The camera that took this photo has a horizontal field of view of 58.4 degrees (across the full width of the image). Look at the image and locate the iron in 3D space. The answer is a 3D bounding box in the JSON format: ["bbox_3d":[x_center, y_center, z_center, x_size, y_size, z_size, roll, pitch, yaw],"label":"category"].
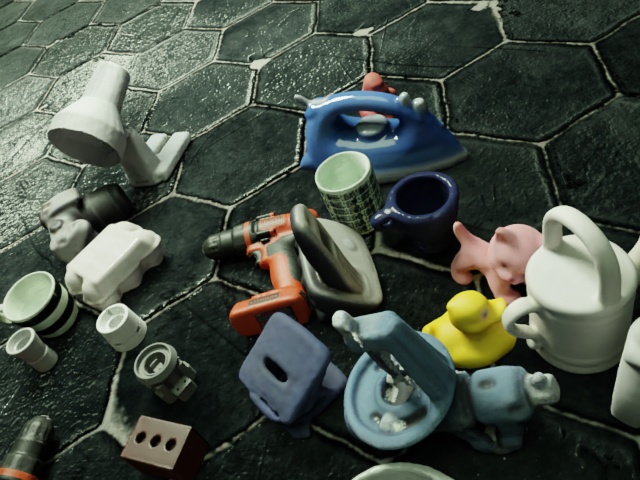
[{"bbox_3d":[0.086,-0.172,0.869,0.257,0.142,0.119,0,50,23],"label":"iron"}]

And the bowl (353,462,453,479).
[{"bbox_3d":[0.076,0.290,0.498,0.167,0.075,0.167,-12,46,13],"label":"bowl"}]

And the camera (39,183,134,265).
[{"bbox_3d":[-0.395,-0.039,0.981,0.137,0.101,0.142,-32,45,-7],"label":"camera"}]

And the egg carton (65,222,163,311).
[{"bbox_3d":[-0.323,0.039,0.901,0.107,0.070,0.150,19,59,35],"label":"egg carton"}]

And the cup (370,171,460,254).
[{"bbox_3d":[0.129,-0.022,0.746,0.117,0.095,0.091,-24,45,1],"label":"cup"}]

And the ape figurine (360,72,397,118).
[{"bbox_3d":[0.095,-0.237,0.959,0.078,0.092,0.076,-35,46,-9],"label":"ape figurine"}]

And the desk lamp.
[{"bbox_3d":[-0.357,-0.193,1.025,0.117,0.214,0.203,1,50,24],"label":"desk lamp"}]

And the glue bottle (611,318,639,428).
[{"bbox_3d":[0.293,0.100,0.510,0.037,0.173,0.078,23,62,37],"label":"glue bottle"}]

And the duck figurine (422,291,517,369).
[{"bbox_3d":[0.162,0.092,0.635,0.104,0.086,0.077,-13,46,12],"label":"duck figurine"}]

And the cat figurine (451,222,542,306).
[{"bbox_3d":[0.209,0.014,0.663,0.127,0.118,0.067,26,64,38],"label":"cat figurine"}]

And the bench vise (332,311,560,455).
[{"bbox_3d":[0.105,0.120,0.538,0.207,0.220,0.121,-19,45,6],"label":"bench vise"}]

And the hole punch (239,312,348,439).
[{"bbox_3d":[-0.037,0.154,0.658,0.101,0.091,0.108,-43,48,-17],"label":"hole punch"}]

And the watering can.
[{"bbox_3d":[0.261,0.038,0.565,0.173,0.194,0.100,-42,47,-16],"label":"watering can"}]

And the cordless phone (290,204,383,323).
[{"bbox_3d":[0.007,0.003,0.712,0.094,0.185,0.147,-21,45,4],"label":"cordless phone"}]
